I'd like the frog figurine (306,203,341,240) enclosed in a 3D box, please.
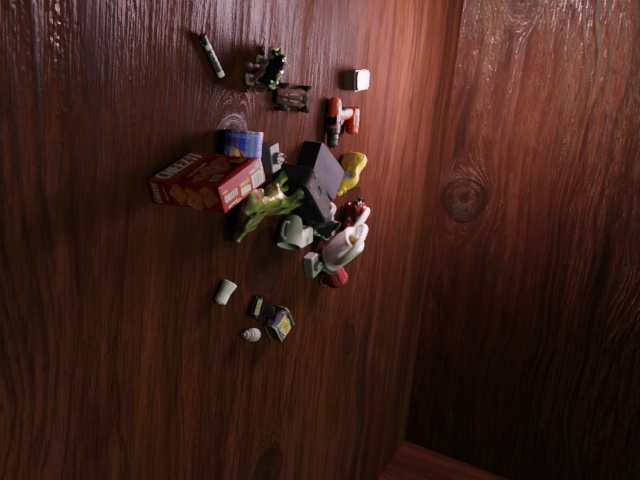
[{"bbox_3d":[0.006,-0.095,1.881,0.123,0.163,0.134,-5,-36,-10],"label":"frog figurine"}]

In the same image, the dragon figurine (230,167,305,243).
[{"bbox_3d":[-0.168,-0.080,1.501,0.245,0.123,0.404,-37,-10,-14],"label":"dragon figurine"}]

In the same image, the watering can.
[{"bbox_3d":[0.105,0.006,1.988,0.221,0.103,0.355,-39,13,27],"label":"watering can"}]
